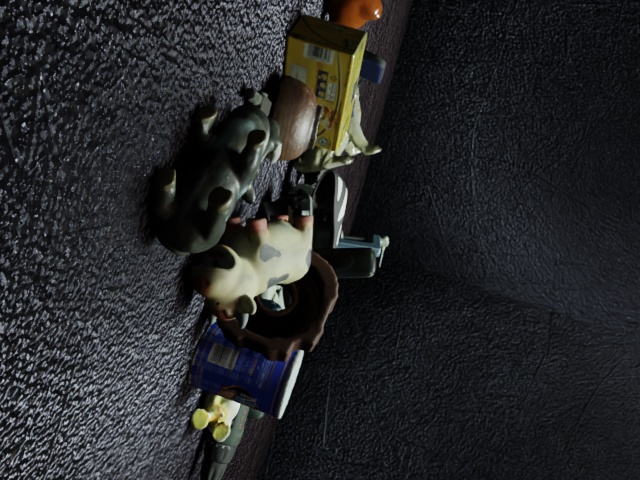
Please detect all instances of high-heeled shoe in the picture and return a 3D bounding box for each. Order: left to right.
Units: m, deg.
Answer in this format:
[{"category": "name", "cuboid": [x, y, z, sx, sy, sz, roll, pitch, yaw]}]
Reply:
[{"category": "high-heeled shoe", "cuboid": [-0.011, -0.003, 0.961, 0.145, 0.086, 0.249, 87, 22, -62]}]

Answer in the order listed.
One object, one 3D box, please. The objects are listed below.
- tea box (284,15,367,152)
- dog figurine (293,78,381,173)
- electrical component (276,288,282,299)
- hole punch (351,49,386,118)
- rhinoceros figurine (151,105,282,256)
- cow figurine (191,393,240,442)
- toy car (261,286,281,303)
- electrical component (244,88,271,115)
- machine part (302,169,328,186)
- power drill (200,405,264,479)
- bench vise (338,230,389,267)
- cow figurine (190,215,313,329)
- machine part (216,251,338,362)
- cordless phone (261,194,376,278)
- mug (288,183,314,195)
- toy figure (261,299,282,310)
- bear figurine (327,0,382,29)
[{"category": "tea box", "cuboid": [0.001, -0.220, 0.771, 0.169, 0.098, 0.068, 103, 9, -52]}, {"category": "dog figurine", "cuboid": [0.010, -0.231, 0.979, 0.172, 0.121, 0.190, -27, 108, -32]}, {"category": "electrical component", "cuboid": [-0.081, 0.048, 1.067, 0.074, 0.048, 0.119, 102, 10, -52]}, {"category": "hole punch", "cuboid": [0.034, -0.264, 0.869, 0.092, 0.116, 0.142, -59, 178, 5]}, {"category": "rhinoceros figurine", "cuboid": [-0.089, -0.066, 0.522, 0.112, 0.073, 0.190, 99, 11, -50]}, {"category": "cow figurine", "cuboid": [-0.151, 0.243, 0.901, 0.098, 0.068, 0.167, 109, 4, -76]}, {"category": "toy car", "cuboid": [-0.104, 0.108, 0.987, 0.201, 0.056, 0.073, 99, 11, -53]}, {"category": "electrical component", "cuboid": [-0.078, -0.145, 0.638, 0.094, 0.021, 0.063, -6, 114, -83]}, {"category": "machine part", "cuboid": [-0.002, -0.168, 1.103, 0.084, 0.039, 0.139, -30, -139, 64]}, {"category": "power drill", "cuboid": [-0.169, 0.349, 1.074, 0.207, 0.086, 0.232, 12, 94, -76]}, {"category": "bench vise", "cuboid": [0.037, 0.010, 1.208, 0.224, 0.241, 0.128, -90, -172, -52]}, {"category": "cow figurine", "cuboid": [-0.084, 0.033, 0.676, 0.195, 0.086, 0.127, -12, 99, -56]}, {"category": "machine part", "cuboid": [-0.064, 0.084, 0.765, 0.056, 0.179, 0.179, 103, 7, -60]}, {"category": "cordless phone", "cuboid": [-0.002, -0.003, 0.866, 0.088, 0.184, 0.146, 43, 48, -74]}, {"category": "mug", "cuboid": [-0.023, -0.062, 1.061, 0.109, 0.081, 0.107, -40, 148, -27]}, {"category": "toy figure", "cuboid": [-0.107, 0.142, 0.918, 0.064, 0.058, 0.154, -41, 172, -45]}, {"category": "bear figurine", "cuboid": [0.069, -0.384, 0.800, 0.120, 0.132, 0.195, -42, 156, -26]}]
